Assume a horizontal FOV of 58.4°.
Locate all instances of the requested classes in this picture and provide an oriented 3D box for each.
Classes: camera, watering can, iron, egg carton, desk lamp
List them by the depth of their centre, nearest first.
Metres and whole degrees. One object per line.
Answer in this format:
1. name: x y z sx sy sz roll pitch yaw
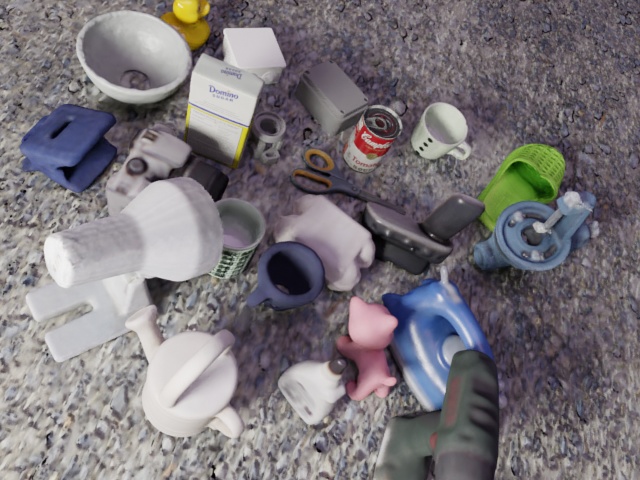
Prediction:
1. watering can: -0.149 0.150 0.641 0.173 0.194 0.101 27 57 -5
2. desk lamp: -0.228 0.032 0.663 0.204 0.213 0.118 -26 74 -30
3. iron: 0.193 0.163 0.793 0.119 0.141 0.258 -17 70 -27
4. camera: -0.205 -0.083 0.800 0.137 0.100 0.143 25 57 -6
5. egg carton: 0.008 0.003 0.853 0.150 0.069 0.107 37 57 2

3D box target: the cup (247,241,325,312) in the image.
1. cup: -0.057 0.067 0.779 0.118 0.095 0.091 -35 79 -32

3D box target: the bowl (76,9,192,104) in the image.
1. bowl: -0.285 -0.268 0.885 0.168 0.074 0.167 9 60 -16

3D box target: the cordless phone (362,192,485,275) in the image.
1. cordless phone: 0.150 -0.036 0.858 0.148 0.185 0.094 20 58 -9

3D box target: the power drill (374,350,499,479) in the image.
1. power drill: 0.144 0.252 0.687 0.075 0.208 0.230 26 57 -5

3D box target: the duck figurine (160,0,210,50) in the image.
1. duck figurine: -0.229 -0.370 0.954 0.105 0.086 0.077 -26 74 -30

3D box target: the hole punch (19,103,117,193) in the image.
1. hole punch: -0.344 -0.135 0.782 0.101 0.091 0.109 29 57 -3

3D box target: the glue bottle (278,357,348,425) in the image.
1. glue bottle: 0.000 0.173 0.697 0.037 0.173 0.078 -32 77 -31

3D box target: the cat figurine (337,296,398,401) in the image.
1. cat figurine: 0.072 0.142 0.773 0.067 0.117 0.127 -6 65 -23

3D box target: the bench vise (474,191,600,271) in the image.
1. bench vise: 0.375 -0.029 0.918 0.208 0.219 0.121 -25 74 -29
